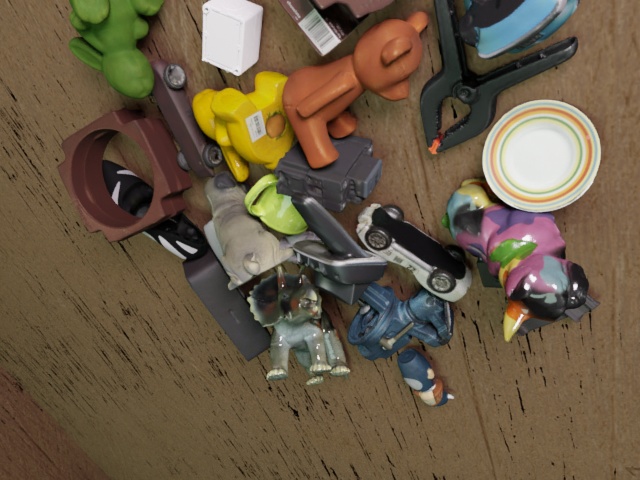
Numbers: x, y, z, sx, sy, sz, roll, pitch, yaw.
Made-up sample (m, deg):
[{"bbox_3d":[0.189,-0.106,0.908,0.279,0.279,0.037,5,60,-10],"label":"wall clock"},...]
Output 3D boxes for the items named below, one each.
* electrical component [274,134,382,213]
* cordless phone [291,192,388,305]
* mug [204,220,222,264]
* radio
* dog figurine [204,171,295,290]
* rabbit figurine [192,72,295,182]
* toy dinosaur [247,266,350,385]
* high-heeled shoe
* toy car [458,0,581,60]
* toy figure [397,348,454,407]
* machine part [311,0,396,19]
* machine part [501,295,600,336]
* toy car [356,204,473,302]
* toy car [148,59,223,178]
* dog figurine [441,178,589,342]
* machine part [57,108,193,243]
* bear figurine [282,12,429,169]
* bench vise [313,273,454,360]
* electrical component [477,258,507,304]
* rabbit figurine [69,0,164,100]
[{"bbox_3d":[0.018,-0.101,0.766,0.134,0.115,0.058,16,140,18],"label":"electrical component"},{"bbox_3d":[-0.002,-0.003,0.780,0.184,0.089,0.147,50,165,-31],"label":"cordless phone"},{"bbox_3d":[-0.162,-0.001,0.999,0.107,0.081,0.109,52,146,-6],"label":"mug"},{"bbox_3d":[-0.187,0.125,1.095,0.229,0.073,0.131,61,172,-25],"label":"radio"},{"bbox_3d":[-0.138,-0.028,0.876,0.190,0.121,0.172,62,166,-1],"label":"dog figurine"},{"bbox_3d":[-0.118,-0.176,0.808,0.173,0.122,0.162,22,148,34],"label":"rabbit figurine"},{"bbox_3d":[-0.024,0.169,1.021,0.131,0.192,0.404,-12,160,9],"label":"toy dinosaur"},{"bbox_3d":[-0.315,-0.059,1.018,0.145,0.086,0.248,-10,125,53],"label":"high-heeled shoe"},{"bbox_3d":[0.196,-0.250,0.518,0.103,0.161,0.109,6,159,-36],"label":"toy car"},{"bbox_3d":[0.203,0.276,1.045,0.154,0.058,0.064,55,173,-24],"label":"toy figure"},{"bbox_3d":[0.036,-0.319,0.541,0.179,0.056,0.179,-1,112,-4],"label":"machine part"},{"bbox_3d":[0.341,0.104,0.810,0.084,0.039,0.139,37,137,-10],"label":"machine part"},{"bbox_3d":[0.144,0.017,0.825,0.202,0.073,0.056,34,138,1],"label":"toy car"},{"bbox_3d":[-0.222,-0.196,0.877,0.089,0.053,0.202,-2,123,40],"label":"toy car"},{"bbox_3d":[0.230,0.019,0.667,0.192,0.219,0.108,10,130,24],"label":"dog figurine"},{"bbox_3d":[-0.342,-0.112,0.947,0.201,0.087,0.201,-23,97,23],"label":"machine part"},{"bbox_3d":[0.053,-0.187,0.667,0.196,0.120,0.131,-12,125,33],"label":"bear figurine"},{"bbox_3d":[0.102,0.107,0.906,0.240,0.129,0.223,37,137,-10],"label":"bench vise"},{"bbox_3d":[0.272,0.048,0.794,0.078,0.045,0.102,2,129,29],"label":"electrical component"},{"bbox_3d":[-0.304,-0.289,0.781,0.159,0.121,0.170,15,125,40],"label":"rabbit figurine"}]
